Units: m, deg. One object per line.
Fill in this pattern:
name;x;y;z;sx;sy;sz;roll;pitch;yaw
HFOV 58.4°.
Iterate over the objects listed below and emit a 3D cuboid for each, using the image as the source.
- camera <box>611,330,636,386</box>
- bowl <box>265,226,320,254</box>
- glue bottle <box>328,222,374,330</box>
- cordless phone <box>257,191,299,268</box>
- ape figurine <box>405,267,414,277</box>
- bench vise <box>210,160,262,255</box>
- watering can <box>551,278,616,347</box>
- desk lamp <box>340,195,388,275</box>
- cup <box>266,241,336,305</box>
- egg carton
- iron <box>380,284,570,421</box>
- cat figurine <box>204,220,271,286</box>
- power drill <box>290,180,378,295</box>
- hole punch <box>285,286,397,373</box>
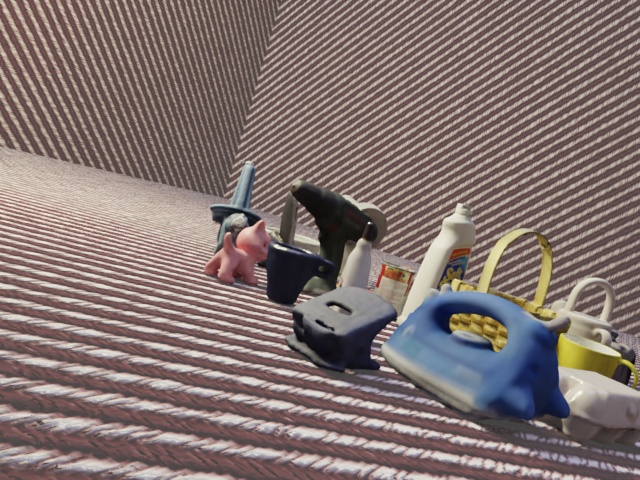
camera;0.609;0.239;1.205;0.137;0.101;0.143;15;4;-22
bowl;-0.081;0.022;1.476;0.167;0.075;0.167;17;4;-1
glue bottle;0.052;0.056;0.865;0.037;0.173;0.078;16;4;-9
cordless phone;-0.069;-0.020;1.314;0.094;0.185;0.147;17;4;-1
ape figurine;0.188;0.107;1.315;0.077;0.092;0.076;17;4;4
bench vise;-0.170;-0.067;1.285;0.122;0.220;0.206;14;5;-31
watering can;0.499;0.164;1.102;0.101;0.194;0.172;14;5;-31
desk lamp;0.068;-0.006;1.484;0.118;0.213;0.202;15;5;-28
cup;-0.040;0.062;0.954;0.118;0.095;0.091;17;4;-2
egg carton;0.342;0.210;0.721;0.151;0.069;0.107;15;5;-31
iron;0.182;0.124;0.711;0.119;0.141;0.257;13;5;-40
cat figurine;-0.135;0.016;1.024;0.067;0.118;0.128;19;5;31
power drill;0.011;0.004;1.146;0.230;0.208;0.075;14;5;-40
hole punch;0.026;0.103;0.697;0.101;0.091;0.108;13;5;-42
